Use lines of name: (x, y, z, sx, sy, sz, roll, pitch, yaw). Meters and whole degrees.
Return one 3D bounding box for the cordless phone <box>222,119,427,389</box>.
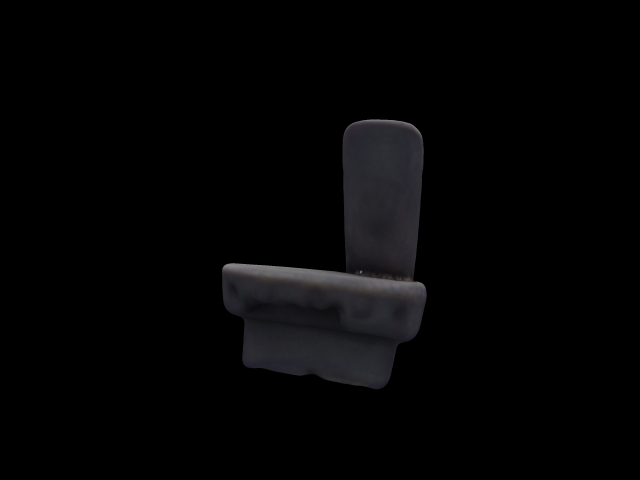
cordless phone: (0.004, 0.001, 0.400, 0.147, 0.185, 0.094, 4, 30, 7)
